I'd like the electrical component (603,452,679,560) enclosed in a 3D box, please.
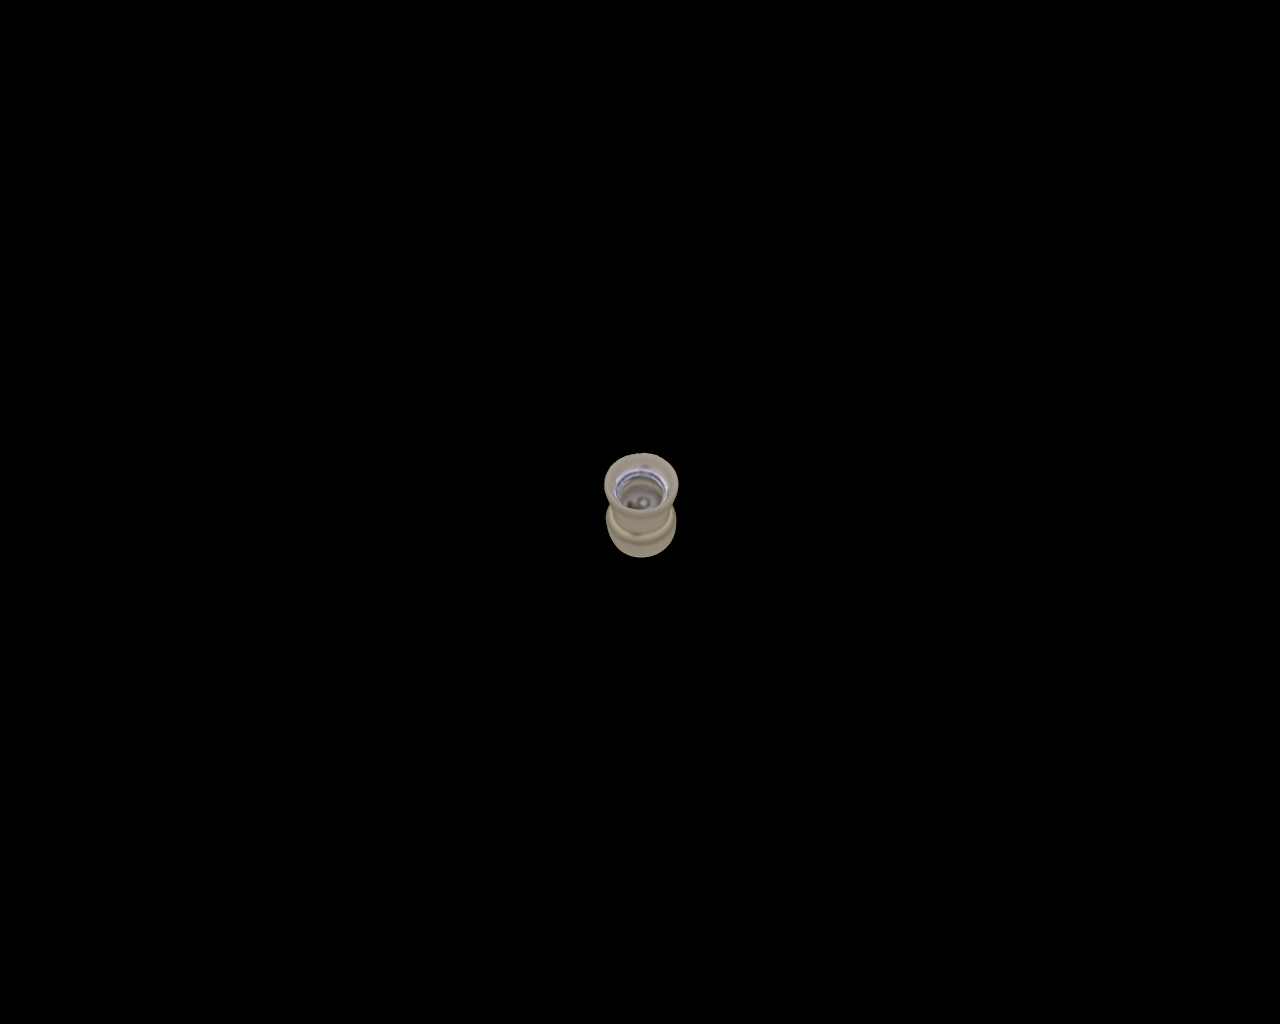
[{"bbox_3d":[0.001,-0.003,0.650,0.045,0.045,0.055,0,-34,0],"label":"electrical component"}]
